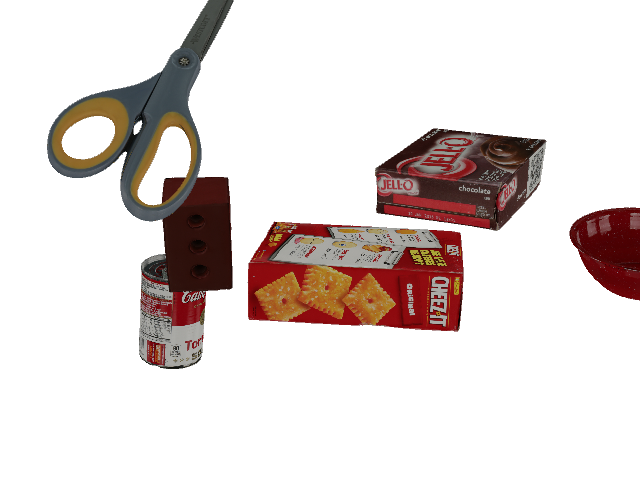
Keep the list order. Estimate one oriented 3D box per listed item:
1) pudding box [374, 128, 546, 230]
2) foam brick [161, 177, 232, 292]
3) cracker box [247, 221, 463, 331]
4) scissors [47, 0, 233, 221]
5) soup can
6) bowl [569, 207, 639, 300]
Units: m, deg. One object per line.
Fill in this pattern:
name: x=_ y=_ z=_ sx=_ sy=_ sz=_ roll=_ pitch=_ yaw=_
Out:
pudding box: x=0.101 y=-0.046 z=0.757 sx=0.090 sy=0.039 sz=0.113 roll=10 pitch=22 yaw=25
foam brick: x=-0.097 y=-0.006 z=0.850 sx=0.053 sy=0.078 sz=0.051 roll=-3 pitch=27 yaw=-3
cracker box: x=0.041 y=0.037 z=1.129 sx=0.214 sy=0.072 sz=0.164 roll=4 pitch=16 yaw=6
scissors: x=-0.102 y=-0.101 z=0.638 sx=0.096 sy=0.201 sz=0.016 roll=8 pitch=-31 yaw=-5
soup can: x=-0.153 y=0.073 z=1.104 sx=0.068 sy=0.102 sz=0.068 roll=5 pitch=21 yaw=-2
bowl: x=0.350 y=0.020 z=1.156 sx=0.162 sy=0.055 sz=0.162 roll=-1 pitch=26 yaw=0
